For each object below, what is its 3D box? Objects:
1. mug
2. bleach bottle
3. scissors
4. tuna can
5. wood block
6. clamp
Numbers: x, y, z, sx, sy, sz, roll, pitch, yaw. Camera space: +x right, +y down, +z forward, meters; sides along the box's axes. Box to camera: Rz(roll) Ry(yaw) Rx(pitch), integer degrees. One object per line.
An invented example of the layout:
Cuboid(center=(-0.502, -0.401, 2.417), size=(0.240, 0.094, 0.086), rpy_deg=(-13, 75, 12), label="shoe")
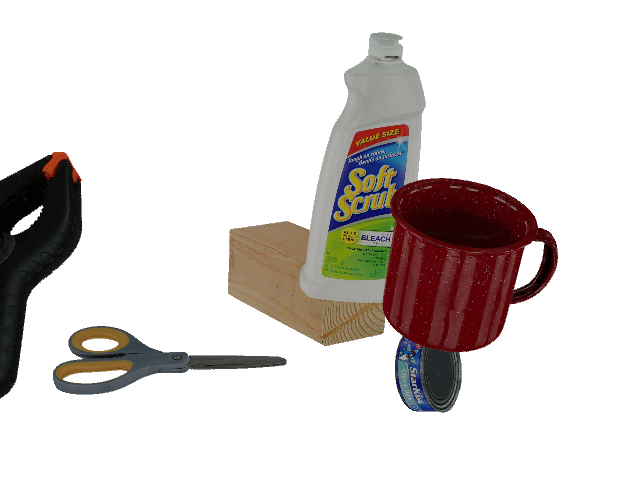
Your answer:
Cuboid(center=(0.096, 0.017, 0.688), size=(0.117, 0.081, 0.093), rpy_deg=(-2, 32, -15), label="mug")
Cuboid(center=(0.040, -0.068, 0.998), size=(0.102, 0.251, 0.068), rpy_deg=(4, 22, -2), label="bleach bottle")
Cuboid(center=(-0.140, 0.100, 0.961), size=(0.201, 0.016, 0.096), rpy_deg=(-8, 33, -18), label="scissors")
Cuboid(center=(0.109, 0.131, 1.081), size=(0.034, 0.086, 0.086), rpy_deg=(-6, -3, 33), label="tuna can")
Cuboid(center=(-0.019, 0.047, 1.275), size=(0.090, 0.090, 0.206), rpy_deg=(-8, 19, -35), label="wood block")
Cuboid(center=(-0.213, 0.014, 0.670), size=(0.120, 0.171, 0.039), rpy_deg=(13, -34, 12), label="clamp")
